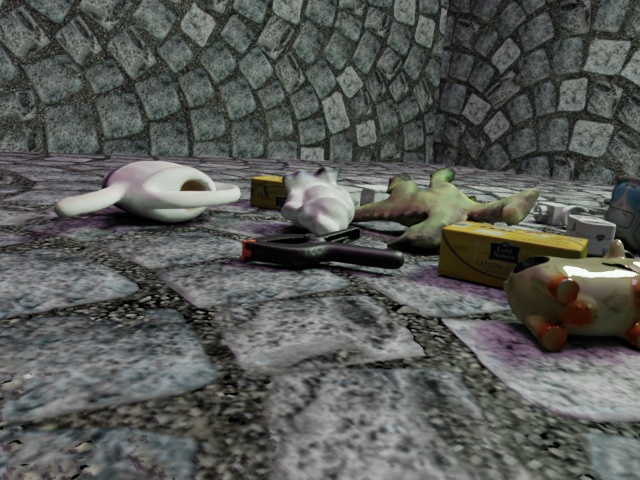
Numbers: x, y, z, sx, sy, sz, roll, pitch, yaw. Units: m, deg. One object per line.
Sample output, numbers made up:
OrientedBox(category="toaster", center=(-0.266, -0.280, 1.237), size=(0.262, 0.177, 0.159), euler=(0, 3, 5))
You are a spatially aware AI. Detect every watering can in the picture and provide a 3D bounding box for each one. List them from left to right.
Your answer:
OrientedBox(category="watering can", center=(-0.309, -0.084, 0.899), size=(0.225, 0.103, 0.349), euler=(14, 15, 42))

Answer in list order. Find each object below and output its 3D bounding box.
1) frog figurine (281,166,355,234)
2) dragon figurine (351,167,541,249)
OrientedBox(category="frog figurine", center=(0.003, -0.046, 0.910), size=(0.137, 0.120, 0.163), euler=(7, 44, -33))
OrientedBox(category="dragon figurine", center=(0.170, -0.043, 0.914), size=(0.409, 0.121, 0.246), euler=(-10, 14, 16))
